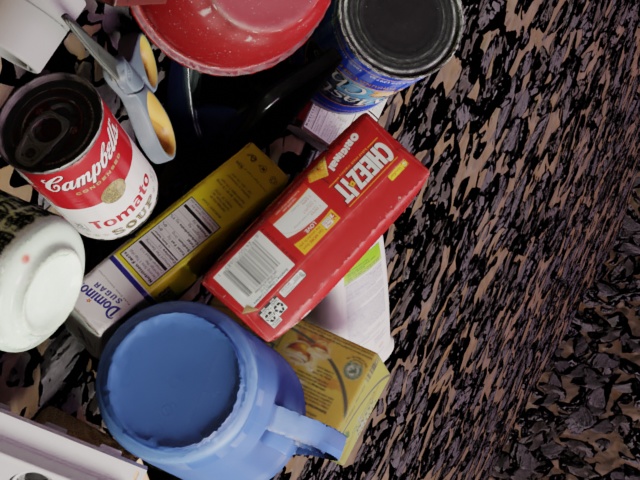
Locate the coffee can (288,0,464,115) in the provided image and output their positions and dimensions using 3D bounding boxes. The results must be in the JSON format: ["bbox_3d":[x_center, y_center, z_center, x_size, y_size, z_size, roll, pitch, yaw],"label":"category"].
[{"bbox_3d":[0.041,-0.165,0.870,0.102,0.102,0.140,-63,-167,-12],"label":"coffee can"}]

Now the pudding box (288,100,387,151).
[{"bbox_3d":[0.015,-0.129,0.991,0.113,0.039,0.090,29,85,-54],"label":"pudding box"}]

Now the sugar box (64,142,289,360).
[{"bbox_3d":[-0.104,0.010,0.767,0.176,0.048,0.093,-44,175,-20],"label":"sugar box"}]

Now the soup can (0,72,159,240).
[{"bbox_3d":[-0.149,-0.049,0.668,0.068,0.069,0.102,-61,158,-16],"label":"soup can"}]

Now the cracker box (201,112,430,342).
[{"bbox_3d":[-0.005,0.001,0.819,0.164,0.072,0.214,-47,178,-5],"label":"cracker box"}]

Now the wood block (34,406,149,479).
[{"bbox_3d":[-0.182,0.232,0.836,0.090,0.090,0.206,-53,155,-31],"label":"wood block"}]

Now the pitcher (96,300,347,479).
[{"bbox_3d":[-0.075,0.122,0.797,0.149,0.145,0.243,-25,166,-3],"label":"pitcher"}]

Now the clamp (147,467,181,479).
[{"bbox_3d":[-0.112,0.264,0.936,0.039,0.171,0.120,-34,151,-52],"label":"clamp"}]

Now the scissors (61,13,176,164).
[{"bbox_3d":[-0.123,-0.115,0.651,0.201,0.016,0.096,70,8,-66],"label":"scissors"}]

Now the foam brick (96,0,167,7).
[{"bbox_3d":[-0.119,-0.182,0.628,0.052,0.051,0.078,-25,133,-58],"label":"foam brick"}]

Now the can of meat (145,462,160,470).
[{"bbox_3d":[-0.117,0.242,0.986,0.057,0.102,0.084,-38,142,-55],"label":"can of meat"}]

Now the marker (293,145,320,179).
[{"bbox_3d":[0.003,-0.104,1.039,0.121,0.020,0.020,-66,158,-3],"label":"marker"}]

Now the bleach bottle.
[{"bbox_3d":[0.027,0.023,1.024,0.102,0.068,0.251,-39,140,-41],"label":"bleach bottle"}]

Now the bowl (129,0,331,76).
[{"bbox_3d":[-0.045,-0.182,0.686,0.161,0.055,0.162,-9,110,-27],"label":"bowl"}]
